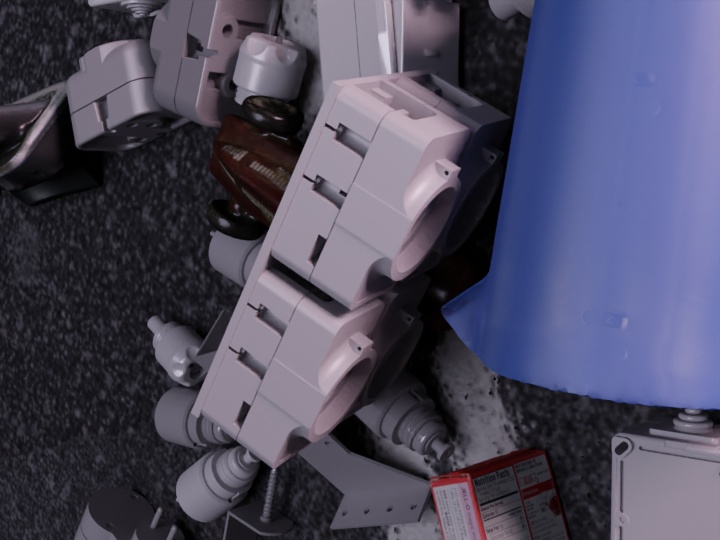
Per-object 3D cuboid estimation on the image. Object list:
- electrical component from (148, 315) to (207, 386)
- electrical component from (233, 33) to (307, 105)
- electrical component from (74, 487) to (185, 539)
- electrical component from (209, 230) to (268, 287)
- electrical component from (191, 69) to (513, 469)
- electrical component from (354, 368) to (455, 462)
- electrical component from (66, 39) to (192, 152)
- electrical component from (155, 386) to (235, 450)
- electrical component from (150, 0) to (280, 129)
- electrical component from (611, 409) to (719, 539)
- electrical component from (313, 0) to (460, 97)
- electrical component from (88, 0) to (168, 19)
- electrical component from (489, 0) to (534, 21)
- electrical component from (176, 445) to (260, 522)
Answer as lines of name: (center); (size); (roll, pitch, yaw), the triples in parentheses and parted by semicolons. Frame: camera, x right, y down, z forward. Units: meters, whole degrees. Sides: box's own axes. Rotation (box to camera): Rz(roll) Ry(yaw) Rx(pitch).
electrical component: (-0.131, 0.054, 0.765); (0.061, 0.035, 0.035); (40, 118, 36)
electrical component: (-0.060, -0.116, 0.684); (0.043, 0.043, 0.062); (32, 115, 36)
electrical component: (-0.151, 0.206, 0.781); (0.138, 0.052, 0.073); (42, 119, 32)
electrical component: (-0.063, -0.005, 0.696); (0.078, 0.040, 0.040); (30, 112, 36)
electrical component: (0.000, 0.000, 0.536); (0.060, 0.105, 0.186); (34, 116, 17)
electrical component: (0.024, 0.082, 0.625); (0.078, 0.040, 0.040); (40, 118, 32)
electrical component: (-0.164, -0.126, 0.768); (0.095, 0.054, 0.059); (-16, 82, 41)
electrical component: (-0.107, 0.104, 0.743); (0.078, 0.040, 0.040); (5, 96, 41)
electrical component: (-0.098, -0.147, 0.708); (0.059, 0.054, 0.095); (27, 111, 37)
electrical component: (0.156, 0.107, 0.495); (0.062, 0.061, 0.096); (4, 97, 39)
electrical component: (0.020, -0.108, 0.601); (0.061, 0.062, 0.096); (-5, 90, 42)
electrical component: (-0.148, -0.227, 0.750); (0.100, 0.048, 0.099); (4, 96, 41)
electrical component: (0.093, -0.148, 0.546); (0.062, 0.048, 0.048); (-23, 78, 47)
electrical component: (-0.092, 0.141, 0.732); (0.078, 0.040, 0.040); (-41, 67, 36)
